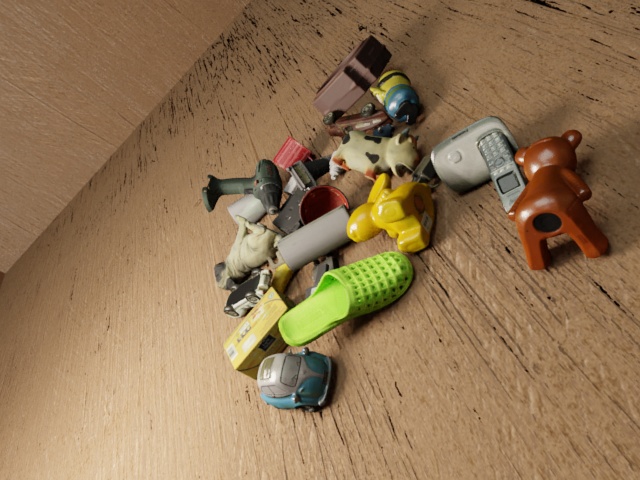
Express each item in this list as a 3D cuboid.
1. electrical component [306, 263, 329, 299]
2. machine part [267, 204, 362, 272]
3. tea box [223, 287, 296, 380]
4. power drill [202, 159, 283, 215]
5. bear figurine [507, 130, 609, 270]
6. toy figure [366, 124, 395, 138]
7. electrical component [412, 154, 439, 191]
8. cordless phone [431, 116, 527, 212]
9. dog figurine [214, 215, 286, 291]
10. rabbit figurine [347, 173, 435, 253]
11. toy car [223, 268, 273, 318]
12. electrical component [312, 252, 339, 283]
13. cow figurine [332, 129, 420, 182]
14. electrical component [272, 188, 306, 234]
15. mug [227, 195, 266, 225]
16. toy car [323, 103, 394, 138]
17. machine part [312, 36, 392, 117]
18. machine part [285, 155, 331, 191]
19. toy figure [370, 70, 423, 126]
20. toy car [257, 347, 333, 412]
[{"bbox_3d":[0.009,0.111,1.082,0.075,0.047,0.119,-24,44,33],"label":"electrical component"},{"bbox_3d":[-0.002,-0.003,1.146,0.243,0.079,0.079,-29,38,7],"label":"machine part"},{"bbox_3d":[-0.117,0.196,1.135,0.169,0.068,0.098,-48,35,3],"label":"tea box"},{"bbox_3d":[-0.199,-0.129,1.402,0.207,0.085,0.232,-12,37,10],"label":"power drill"},{"bbox_3d":[0.355,-0.069,0.817,0.120,0.131,0.196,-20,27,36],"label":"bear figurine"},{"bbox_3d":[0.117,-0.230,1.263,0.155,0.057,0.064,-11,28,48],"label":"toy figure"},{"bbox_3d":[0.222,-0.137,1.073,0.102,0.045,0.078,-56,6,-12],"label":"electrical component"},{"bbox_3d":[0.289,-0.111,0.949,0.147,0.088,0.184,-29,57,29],"label":"cordless phone"},{"bbox_3d":[-0.173,0.053,1.324,0.172,0.121,0.190,23,91,58],"label":"dog figurine"},{"bbox_3d":[0.125,-0.055,1.041,0.173,0.121,0.162,-22,39,39],"label":"rabbit figurine"},{"bbox_3d":[-0.165,0.125,1.241,0.202,0.056,0.073,-33,36,48],"label":"toy car"},{"bbox_3d":[0.010,0.067,1.146,0.063,0.021,0.094,-35,38,23],"label":"electrical component"},{"bbox_3d":[0.132,-0.189,1.168,0.195,0.085,0.127,26,98,34],"label":"cow figurine"},{"bbox_3d":[-0.052,-0.060,1.305,0.115,0.058,0.134,-53,35,-5],"label":"electrical component"},{"bbox_3d":[-0.190,-0.092,1.483,0.107,0.080,0.110,-33,29,2],"label":"mug"},{"bbox_3d":[0.091,-0.280,1.314,0.202,0.089,0.053,5,61,50],"label":"toy car"},{"bbox_3d":[0.079,-0.417,1.392,0.201,0.087,0.201,-37,19,48],"label":"machine part"},{"bbox_3d":[-0.017,-0.172,1.328,0.139,0.084,0.039,-34,-9,-40],"label":"machine part"},{"bbox_3d":[0.188,-0.334,1.260,0.089,0.082,0.180,-35,33,11],"label":"toy figure"},{"bbox_3d":[-0.060,0.250,0.990,0.162,0.102,0.109,-15,47,39],"label":"toy car"}]
